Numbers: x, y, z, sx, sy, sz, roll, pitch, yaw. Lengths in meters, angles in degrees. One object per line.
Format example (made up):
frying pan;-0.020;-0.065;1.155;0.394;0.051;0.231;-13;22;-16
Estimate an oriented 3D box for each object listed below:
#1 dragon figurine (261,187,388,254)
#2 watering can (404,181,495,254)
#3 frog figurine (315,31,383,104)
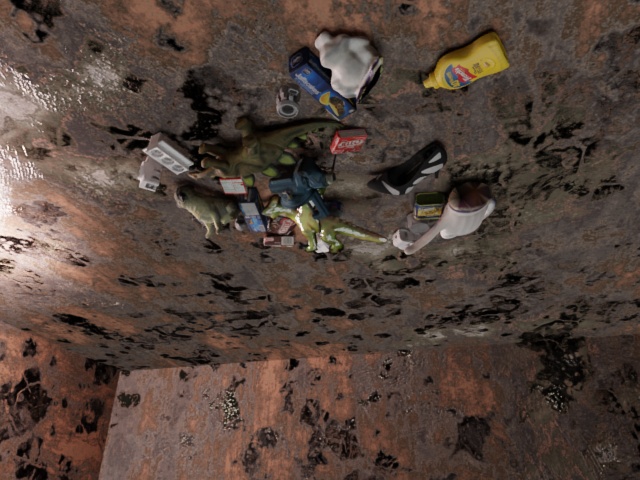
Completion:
dragon figurine;0.005;-0.085;1.680;0.410;0.237;0.125;-2;39;21
watering can;0.435;-0.070;1.673;0.350;0.106;0.219;-24;-32;-15
frog figurine;0.060;-0.404;1.176;0.160;0.134;0.125;35;43;8
